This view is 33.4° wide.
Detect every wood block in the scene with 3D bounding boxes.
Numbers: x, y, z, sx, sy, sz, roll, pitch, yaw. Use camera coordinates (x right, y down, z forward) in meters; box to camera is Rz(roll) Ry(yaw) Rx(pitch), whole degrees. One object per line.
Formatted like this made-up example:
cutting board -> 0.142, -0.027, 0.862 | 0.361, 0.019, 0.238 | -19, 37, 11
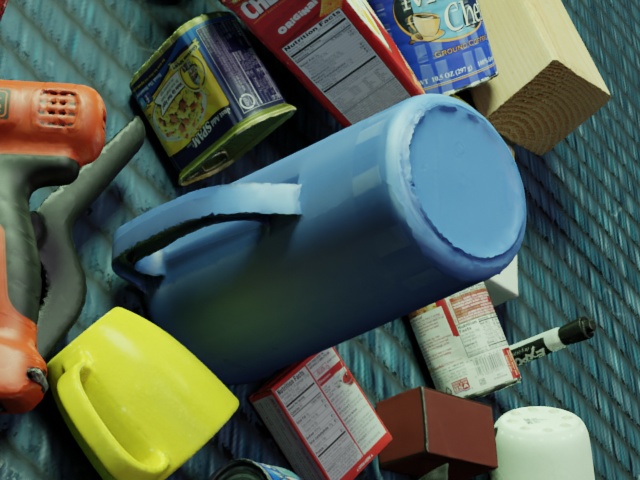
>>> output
wood block -> 0.187, -0.194, 1.028 | 0.090, 0.091, 0.206 | 22, 39, -36

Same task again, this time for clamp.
clamp -> -0.192, -0.010, 0.631 | 0.164, 0.036, 0.210 | 19, 59, -26

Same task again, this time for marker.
marker -> 0.172, 0.088, 0.864 | 0.020, 0.121, 0.020 | 23, 53, -34

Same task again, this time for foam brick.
foam brick -> 0.088, 0.147, 0.801 | 0.078, 0.053, 0.051 | 21, 55, -36

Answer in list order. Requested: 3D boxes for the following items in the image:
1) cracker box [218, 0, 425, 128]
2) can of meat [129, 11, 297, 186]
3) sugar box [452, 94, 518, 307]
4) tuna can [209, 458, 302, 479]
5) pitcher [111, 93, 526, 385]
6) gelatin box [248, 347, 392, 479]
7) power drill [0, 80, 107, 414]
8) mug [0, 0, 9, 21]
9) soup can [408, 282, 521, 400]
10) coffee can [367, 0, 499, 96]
cracker box -> -0.017, -0.181, 0.791 | 0.213, 0.072, 0.164 | 39, 20, -52
can of meat -> -0.079, -0.099, 0.746 | 0.057, 0.102, 0.084 | -27, 85, -47
sugar box -> 0.132, -0.035, 0.955 | 0.093, 0.048, 0.176 | 30, 52, -31
tuna can -> -0.040, 0.176, 0.636 | 0.033, 0.086, 0.086 | 21, 54, -37
pitcher -> -0.004, 0.001, 0.653 | 0.149, 0.243, 0.145 | -41, 100, -42
gelatin box -> 0.001, 0.126, 0.747 | 0.073, 0.030, 0.089 | -35, 94, -47
power drill -> -0.210, -0.004, 0.564 | 0.184, 0.057, 0.187 | 1, 73, -6
mug -> -0.239, -0.170, 0.650 | 0.081, 0.093, 0.117 | 17, 26, -32
soup can -> 0.112, 0.077, 0.853 | 0.068, 0.069, 0.102 | -9, 75, -46
coffee can -> 0.089, -0.197, 0.934 | 0.102, 0.103, 0.140 | -32, 108, -48
